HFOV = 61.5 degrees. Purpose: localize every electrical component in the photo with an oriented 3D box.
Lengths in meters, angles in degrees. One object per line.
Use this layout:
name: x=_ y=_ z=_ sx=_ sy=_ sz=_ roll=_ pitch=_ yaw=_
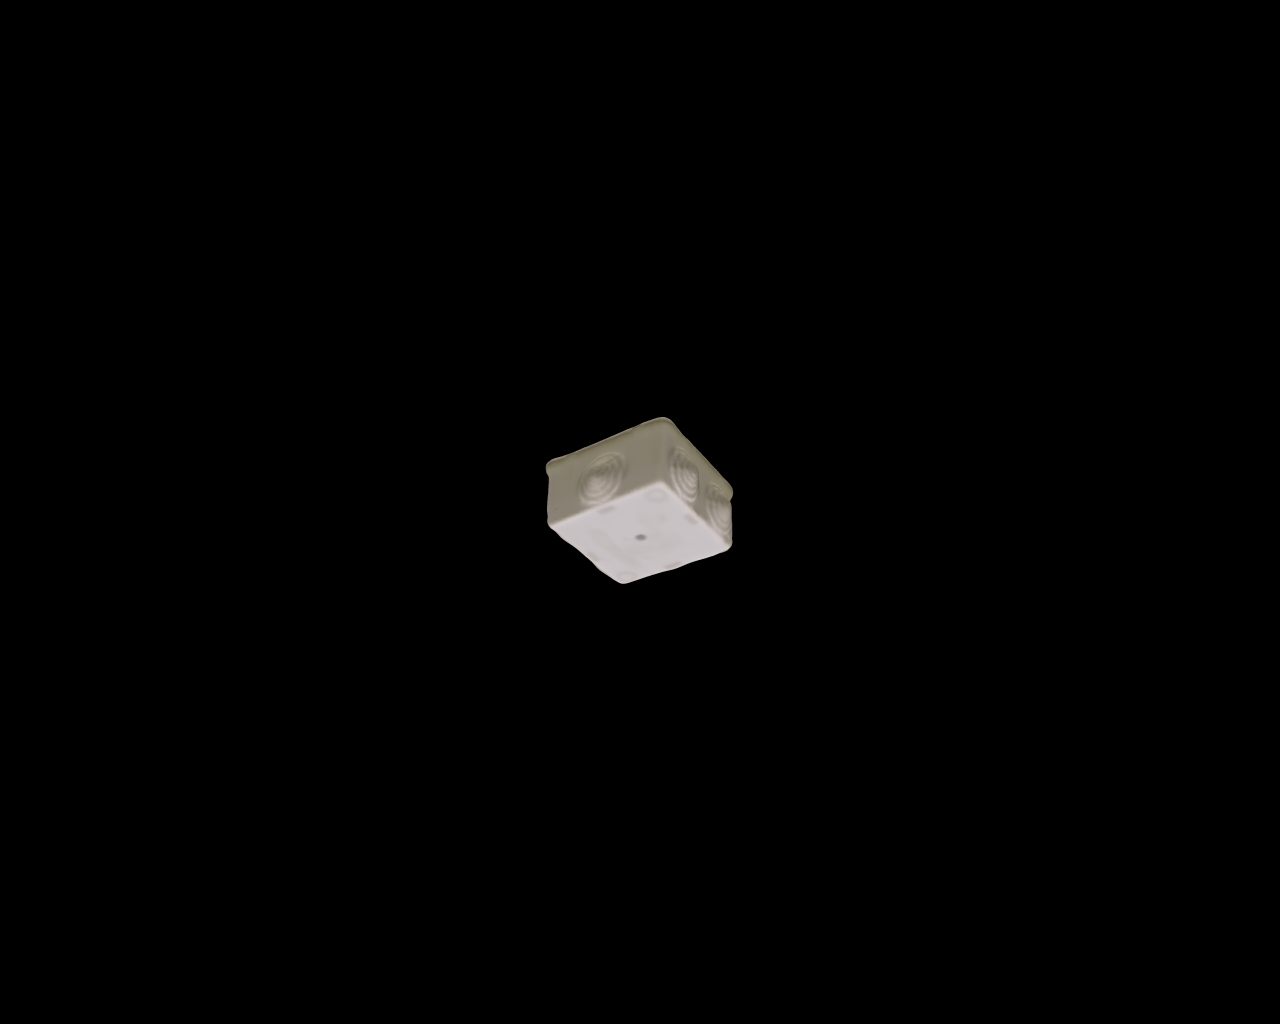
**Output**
electrical component: x=0.001 y=-0.003 z=0.650 sx=0.099 sy=0.048 sz=0.099 roll=-20 pitch=-40 yaw=25
